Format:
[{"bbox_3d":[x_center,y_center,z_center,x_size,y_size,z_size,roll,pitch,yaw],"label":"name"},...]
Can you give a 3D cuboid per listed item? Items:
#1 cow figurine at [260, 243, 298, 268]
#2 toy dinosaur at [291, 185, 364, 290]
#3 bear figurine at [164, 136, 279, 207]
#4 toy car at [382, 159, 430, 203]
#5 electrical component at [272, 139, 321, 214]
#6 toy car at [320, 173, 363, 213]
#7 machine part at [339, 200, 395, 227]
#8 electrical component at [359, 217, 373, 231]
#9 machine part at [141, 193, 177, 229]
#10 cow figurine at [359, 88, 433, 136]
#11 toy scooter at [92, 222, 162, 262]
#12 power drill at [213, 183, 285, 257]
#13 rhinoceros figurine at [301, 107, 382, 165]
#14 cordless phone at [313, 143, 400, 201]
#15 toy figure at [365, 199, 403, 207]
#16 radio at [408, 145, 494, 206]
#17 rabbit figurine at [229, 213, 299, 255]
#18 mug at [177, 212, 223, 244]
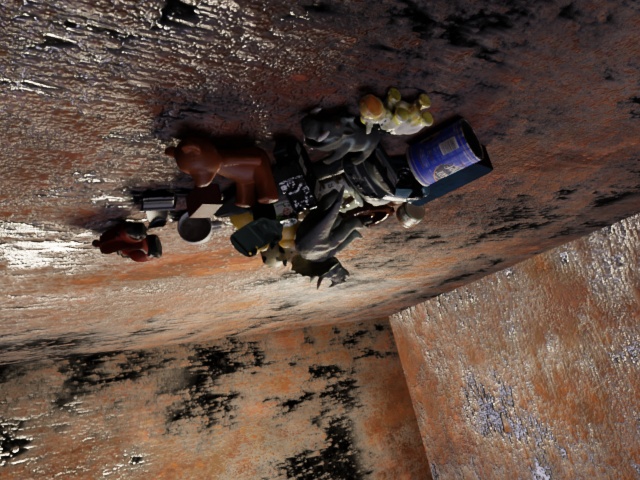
[{"bbox_3d":[-0.114,0.032,1.591,0.085,0.127,0.195,-7,164,-31],"label":"cow figurine"},{"bbox_3d":[0.000,-0.002,1.304,0.192,0.131,0.404,-43,158,-8],"label":"toy dinosaur"},{"bbox_3d":[-0.188,-0.129,1.026,0.196,0.131,0.120,-6,180,-44],"label":"bear figurine"},{"bbox_3d":[0.181,-0.138,1.317,0.162,0.109,0.103,-4,168,-14],"label":"toy car"},{"bbox_3d":[-0.050,-0.136,1.097,0.058,0.134,0.115,-20,-155,14],"label":"electrical component"},{"bbox_3d":[0.055,-0.118,1.366,0.074,0.056,0.201,-19,163,16],"label":"toy car"},{"bbox_3d":[0.123,-0.080,1.544,0.179,0.056,0.179,-13,164,-4],"label":"machine part"},{"bbox_3d":[0.109,-0.041,1.520,0.094,0.021,0.063,-20,164,18],"label":"electrical component"},{"bbox_3d":[-0.369,-0.069,1.227,0.084,0.039,0.139,-12,162,-24],"label":"machine part"},{"bbox_3d":[0.129,-0.239,1.031,0.167,0.068,0.098,-1,165,-33],"label":"cow figurine"},{"bbox_3d":[-0.479,0.010,1.331,0.135,0.075,0.183,-13,160,-2],"label":"toy scooter"},{"bbox_3d":[-0.148,-0.057,1.182,0.232,0.207,0.085,-27,120,16],"label":"power drill"},{"bbox_3d":[0.041,-0.204,1.054,0.190,0.073,0.112,1,159,-40],"label":"rhinoceros figurine"},{"bbox_3d":[0.073,-0.144,1.216,0.184,0.089,0.146,-13,138,29],"label":"cordless phone"},{"bbox_3d":[0.182,-0.120,1.449,0.154,0.058,0.064,1,148,-37],"label":"toy figure"},{"bbox_3d":[0.310,-0.170,1.377,0.230,0.073,0.131,-28,157,34],"label":"radio"},{"bbox_3d":[-0.147,-0.044,1.332,0.173,0.162,0.122,14,165,-22],"label":"rabbit figurine"},{"bbox_3d":[-0.299,-0.030,1.351,0.110,0.080,0.107,-17,175,-12],"label":"mug"}]
